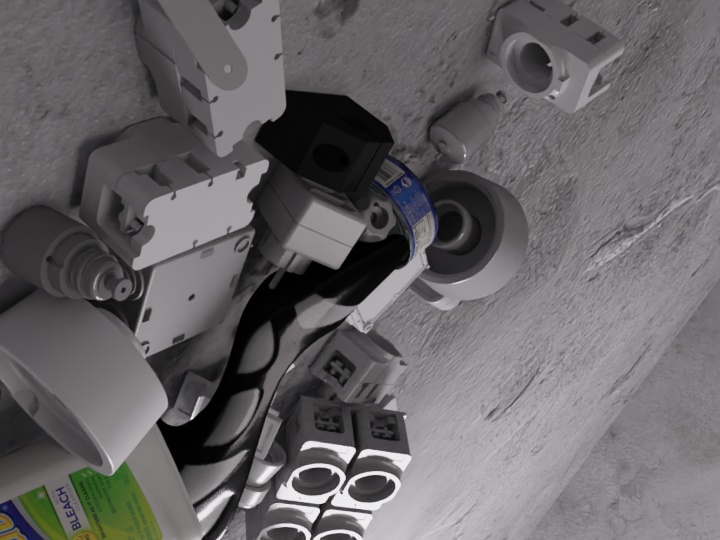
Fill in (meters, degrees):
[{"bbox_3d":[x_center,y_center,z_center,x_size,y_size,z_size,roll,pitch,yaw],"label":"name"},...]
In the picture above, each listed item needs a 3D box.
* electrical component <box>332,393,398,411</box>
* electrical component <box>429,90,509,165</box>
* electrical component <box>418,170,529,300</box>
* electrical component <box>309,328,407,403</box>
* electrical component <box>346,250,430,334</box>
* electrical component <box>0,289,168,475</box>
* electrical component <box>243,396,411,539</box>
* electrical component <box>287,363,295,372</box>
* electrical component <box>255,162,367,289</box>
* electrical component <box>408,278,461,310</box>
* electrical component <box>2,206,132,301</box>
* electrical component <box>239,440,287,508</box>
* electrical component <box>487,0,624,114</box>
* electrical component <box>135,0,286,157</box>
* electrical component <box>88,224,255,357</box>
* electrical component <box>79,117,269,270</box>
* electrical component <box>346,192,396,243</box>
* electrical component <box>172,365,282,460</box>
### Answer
[{"bbox_3d":[-0.008,0.162,1.117,0.100,0.048,0.099,-43,157,-17],"label":"electrical component"},{"bbox_3d":[0.092,-0.119,0.875,0.078,0.040,0.040,-42,156,-21],"label":"electrical component"},{"bbox_3d":[0.082,-0.033,0.912,0.108,0.108,0.060,-53,151,7],"label":"electrical component"},{"bbox_3d":[0.002,0.089,1.019,0.055,0.050,0.089,-53,158,8],"label":"electrical component"},{"bbox_3d":[0.000,0.000,0.862,0.096,0.061,0.061,-46,157,-10],"label":"electrical component"},{"bbox_3d":[-0.156,0.055,0.604,0.060,0.108,0.108,-46,158,-26],"label":"electrical component"},{"bbox_3d":[-0.035,0.211,1.038,0.105,0.060,0.186,11,131,-19],"label":"electrical component"},{"bbox_3d":[-0.062,0.048,0.845,0.055,0.048,0.066,-55,159,-9],"label":"electrical component"},{"bbox_3d":[-0.043,-0.023,0.722,0.047,0.065,0.076,23,108,-32],"label":"electrical component"},{"bbox_3d":[0.089,-0.012,1.020,0.095,0.054,0.059,-52,158,4],"label":"electrical component"},{"bbox_3d":[-0.151,-0.004,0.561,0.040,0.078,0.040,-40,143,-39],"label":"electrical component"},{"bbox_3d":[-0.099,0.184,0.986,0.045,0.045,0.055,-8,133,-59],"label":"electrical component"},{"bbox_3d":[0.149,-0.170,0.838,0.056,0.089,0.050,-35,153,-32],"label":"electrical component"},{"bbox_3d":[-0.077,-0.113,0.550,0.050,0.056,0.089,-40,155,-23],"label":"electrical component"},{"bbox_3d":[-0.118,0.003,0.664,0.100,0.048,0.099,-24,147,-46],"label":"electrical component"},{"bbox_3d":[-0.106,-0.047,0.598,0.089,0.056,0.050,-27,148,-44],"label":"electrical component"},{"bbox_3d":[-0.004,-0.038,0.753,0.035,0.061,0.035,-4,98,-34],"label":"electrical component"},{"bbox_3d":[-0.099,0.106,0.835,0.042,0.081,0.063,-64,176,31],"label":"electrical component"}]
